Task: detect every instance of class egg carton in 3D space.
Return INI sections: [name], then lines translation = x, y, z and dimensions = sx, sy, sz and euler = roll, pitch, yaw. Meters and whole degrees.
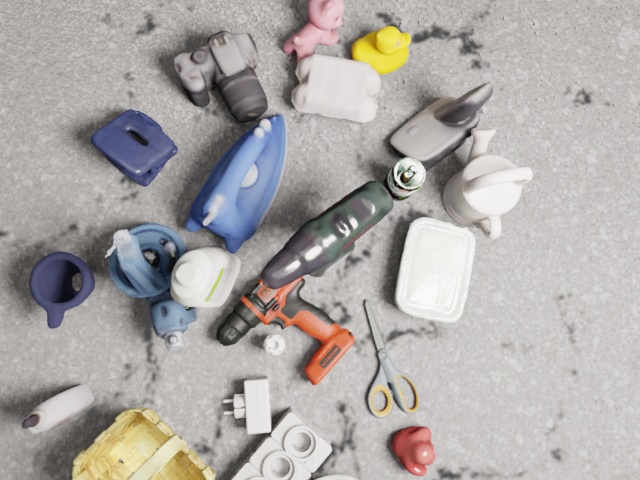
[egg carton]
translation = 0.028, -0.261, 0.990
dimensions = 0.150, 0.069, 0.107
euler = 8, 83, -2

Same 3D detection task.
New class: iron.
[iron]
translation = -0.122, -0.115, 0.927
dimensions = 0.118, 0.141, 0.258
euler = 27, 82, 1

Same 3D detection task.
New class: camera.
[camera]
translation = -0.157, -0.267, 0.964
dimensions = 0.143, 0.100, 0.137
euler = -26, 85, -6

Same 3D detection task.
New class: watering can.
[watering can]
translation = 0.267, -0.093, 0.920
dimensions = 0.101, 0.194, 0.173
euler = -29, 85, -6

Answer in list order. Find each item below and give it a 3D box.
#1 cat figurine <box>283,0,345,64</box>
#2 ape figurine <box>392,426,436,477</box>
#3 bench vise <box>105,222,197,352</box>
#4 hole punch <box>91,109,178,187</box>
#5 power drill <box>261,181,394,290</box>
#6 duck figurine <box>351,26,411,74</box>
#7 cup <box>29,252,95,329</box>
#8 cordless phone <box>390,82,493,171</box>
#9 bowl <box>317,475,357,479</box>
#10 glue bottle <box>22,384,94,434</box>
[cat figurine]
translation = -0.005, -0.371, 0.977
dimensions = 0.067, 0.117, 0.128
euler = 42, 83, 3
[ape figurine]
translation = 0.157, 0.337, 0.913
dimensions = 0.076, 0.092, 0.078
euler = 30, 82, 1
[bench vise]
translation = -0.241, 0.058, 0.860
dimensions = 0.121, 0.219, 0.207
euler = -37, 86, -6
[hole punch]
translation = -0.305, -0.160, 0.948
dimensions = 0.108, 0.091, 0.101
euler = 38, 83, 2
[power drill]
translation = 0.008, 0.003, 0.887
dimensions = 0.230, 0.208, 0.075
euler = -40, 86, -7
[duck figurine]
translation = 0.109, -0.339, 0.995
dimensions = 0.104, 0.086, 0.077
euler = -5, 83, -4
[cup]
translation = -0.399, 0.082, 0.911
dimensions = 0.091, 0.095, 0.118
euler = 7, 83, -2
[cordless phone]
translation = 0.200, -0.192, 0.933
dimensions = 0.147, 0.185, 0.094
euler = -41, 86, -7
[bowl]
translation = 0.023, 0.447, 0.901
dimensions = 0.167, 0.074, 0.167
euler = 0, 83, -3
[glue bottle]
translation = -0.400, 0.258, 0.851
dimensions = 0.078, 0.173, 0.037
euler = -37, 86, -6
